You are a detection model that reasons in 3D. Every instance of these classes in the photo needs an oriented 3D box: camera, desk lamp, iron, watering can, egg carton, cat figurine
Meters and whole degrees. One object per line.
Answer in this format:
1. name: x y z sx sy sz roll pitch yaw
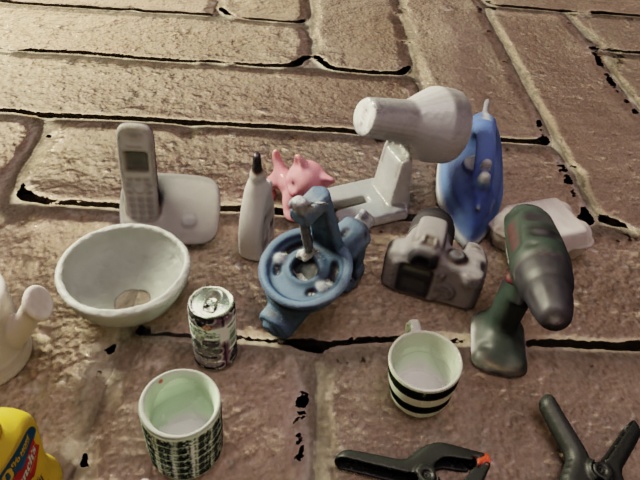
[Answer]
1. camera: 0.175 0.011 0.840 0.143 0.101 0.137 16 44 10
2. desk lamp: 0.120 -0.135 0.906 0.204 0.213 0.117 -15 47 -21
3. iron: 0.265 -0.118 0.958 0.118 0.141 0.258 10 43 4
4. watering can: -0.390 0.073 0.638 0.173 0.194 0.100 -12 46 -18
5. egg carton: 0.348 -0.011 0.907 0.150 0.069 0.107 -10 46 -17
6. cat figurine: -0.037 -0.098 0.917 0.067 0.118 0.127 -28 53 -31

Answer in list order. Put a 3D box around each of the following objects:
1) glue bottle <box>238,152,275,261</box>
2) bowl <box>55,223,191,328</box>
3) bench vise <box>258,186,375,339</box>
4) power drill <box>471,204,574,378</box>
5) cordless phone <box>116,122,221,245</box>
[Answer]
1. glue bottle: -0.090 -0.054 0.823 0.037 0.173 0.078 15 44 9
2. bowl: -0.254 0.058 0.757 0.167 0.075 0.167 4 43 -3
3. bench vise: -0.004 -0.001 0.744 0.121 0.220 0.207 17 44 12
4. power drill: 0.249 0.073 0.706 0.075 0.208 0.229 10 43 4
5. cordless phone: -0.219 -0.081 0.828 0.147 0.185 0.094 0 44 -7
